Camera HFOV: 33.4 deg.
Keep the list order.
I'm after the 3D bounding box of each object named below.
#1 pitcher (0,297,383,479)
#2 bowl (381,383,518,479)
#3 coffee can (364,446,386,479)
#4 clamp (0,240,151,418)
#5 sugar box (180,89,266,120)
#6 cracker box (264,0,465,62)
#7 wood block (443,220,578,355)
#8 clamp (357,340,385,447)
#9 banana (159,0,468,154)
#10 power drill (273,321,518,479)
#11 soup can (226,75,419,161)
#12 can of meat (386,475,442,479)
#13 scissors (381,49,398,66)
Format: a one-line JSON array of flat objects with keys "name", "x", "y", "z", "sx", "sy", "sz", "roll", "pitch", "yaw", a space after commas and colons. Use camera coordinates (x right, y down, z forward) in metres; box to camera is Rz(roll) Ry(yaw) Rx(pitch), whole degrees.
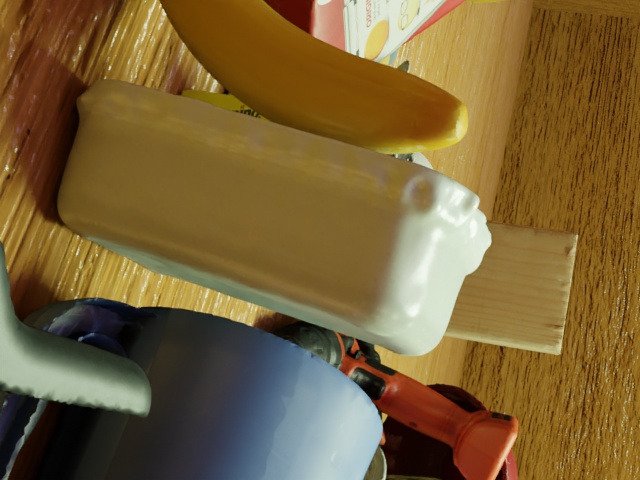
[{"name": "pitcher", "x": -0.077, "y": 0.150, "z": 0.402, "sx": 0.145, "sy": 0.149, "sz": 0.242, "roll": 108, "pitch": 3, "yaw": -58}, {"name": "bowl", "x": 0.115, "y": 0.207, "z": 0.915, "sx": 0.055, "sy": 0.162, "sz": 0.162, "roll": 14, "pitch": 83, "yaw": -38}, {"name": "coffee can", "x": -0.007, "y": 0.214, "z": 0.776, "sx": 0.102, "sy": 0.103, "sz": 0.140, "roll": -61, "pitch": 157, "yaw": -57}, {"name": "clamp", "x": -0.104, "y": 0.033, "z": 0.302, "sx": 0.120, "sy": 0.039, "sz": 0.171, "roll": -51, "pitch": 145, "yaw": -42}, {"name": "sugar box", "x": -0.017, "y": -0.018, "z": 0.591, "sx": 0.176, "sy": 0.093, "sz": 0.048, "roll": 68, "pitch": 34, "yaw": -68}, {"name": "cracker box", "x": 0.034, "y": -0.193, "z": 0.583, "sx": 0.213, "sy": 0.072, "sz": 0.164, "roll": -40, "pitch": 147, "yaw": -40}, {"name": "wood block", "x": 0.088, "y": 0.027, "z": 0.828, "sx": 0.090, "sy": 0.206, "sz": 0.091, "roll": 29, "pitch": 71, "yaw": -76}, {"name": "clamp", "x": 0.037, "y": 0.121, "z": 0.977, "sx": 0.210, "sy": 0.036, "sz": 0.164, "roll": -100, "pitch": -167, "yaw": -78}, {"name": "banana", "x": -0.021, "y": -0.090, "z": 0.431, "sx": 0.070, "sy": 0.198, "sz": 0.037, "roll": -47, "pitch": 151, "yaw": 19}, {"name": "power drill", "x": 0.053, "y": 0.116, "z": 0.796, "sx": 0.057, "sy": 0.188, "sz": 0.184, "roll": -61, "pitch": 167, "yaw": 2}, {"name": "soup can", "x": 0.002, "y": -0.067, "z": 0.614, "sx": 0.068, "sy": 0.102, "sz": 0.068, "roll": 10, "pitch": 90, "yaw": -77}, {"name": "can of meat", "x": 0.071, "y": 0.232, "z": 0.843, "sx": 0.102, "sy": 0.057, "sz": 0.084, "roll": 98, "pitch": -5, "yaw": -81}, {"name": "scissors", "x": 0.047, "y": -0.124, "z": 0.812, "sx": 0.201, "sy": 0.016, "sz": 0.096, "roll": -42, "pitch": 141, "yaw": -77}]
